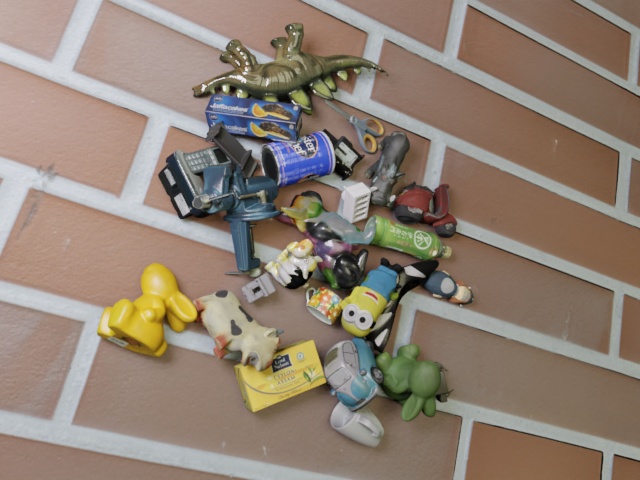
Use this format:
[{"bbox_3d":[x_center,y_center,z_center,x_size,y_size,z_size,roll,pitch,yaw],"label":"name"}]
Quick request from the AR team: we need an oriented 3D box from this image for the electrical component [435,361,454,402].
[{"bbox_3d":[0.273,0.340,1.271,0.078,0.045,0.102,-19,84,5],"label":"electrical component"}]

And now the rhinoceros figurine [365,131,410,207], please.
[{"bbox_3d":[0.166,-0.166,1.287,0.073,0.112,0.190,27,75,-18],"label":"rhinoceros figurine"}]

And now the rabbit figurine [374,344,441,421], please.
[{"bbox_3d":[0.199,0.311,1.175,0.121,0.170,0.159,-2,80,-22],"label":"rabbit figurine"}]

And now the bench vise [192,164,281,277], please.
[{"bbox_3d":[-0.160,-0.036,1.096,0.223,0.129,0.240,-26,114,-64],"label":"bench vise"}]

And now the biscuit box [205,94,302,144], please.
[{"bbox_3d":[-0.143,-0.263,1.162,0.203,0.059,0.063,8,55,6],"label":"biscuit box"}]

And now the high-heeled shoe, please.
[{"bbox_3d":[0.196,0.149,1.242,0.249,0.086,0.145,-26,70,-7],"label":"high-heeled shoe"}]

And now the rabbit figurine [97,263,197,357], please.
[{"bbox_3d":[-0.321,0.127,1.040,0.162,0.122,0.173,25,53,-19],"label":"rabbit figurine"}]

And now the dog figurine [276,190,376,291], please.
[{"bbox_3d":[-0.002,-0.004,1.195,0.219,0.108,0.191,21,75,-12],"label":"dog figurine"}]

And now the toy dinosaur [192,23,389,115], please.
[{"bbox_3d":[-0.063,-0.386,1.248,0.471,0.105,0.198,-20,95,-15],"label":"toy dinosaur"}]

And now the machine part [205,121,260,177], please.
[{"bbox_3d":[-0.187,-0.188,1.159,0.138,0.039,0.084,49,44,-24],"label":"machine part"}]

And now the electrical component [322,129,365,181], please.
[{"bbox_3d":[0.040,-0.207,1.279,0.119,0.048,0.075,37,68,-11],"label":"electrical component"}]

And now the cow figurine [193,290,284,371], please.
[{"bbox_3d":[-0.159,0.181,1.078,0.127,0.085,0.195,-26,61,-29],"label":"cow figurine"}]

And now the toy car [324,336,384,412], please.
[{"bbox_3d":[0.062,0.268,1.135,0.103,0.109,0.162,31,32,-29],"label":"toy car"}]

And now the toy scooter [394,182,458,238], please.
[{"bbox_3d":[0.270,-0.092,1.335,0.184,0.075,0.135,20,74,-20],"label":"toy scooter"}]

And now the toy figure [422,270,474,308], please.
[{"bbox_3d":[0.323,0.123,1.326,0.154,0.058,0.064,25,111,-17],"label":"toy figure"}]

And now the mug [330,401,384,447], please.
[{"bbox_3d":[0.094,0.398,1.158,0.107,0.110,0.081,44,59,-22],"label":"mug"}]

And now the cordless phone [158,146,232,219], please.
[{"bbox_3d":[-0.233,-0.130,1.147,0.184,0.089,0.146,-27,91,-43],"label":"cordless phone"}]

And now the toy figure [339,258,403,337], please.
[{"bbox_3d":[0.116,0.130,1.178,0.180,0.082,0.089,-55,139,-19],"label":"toy figure"}]

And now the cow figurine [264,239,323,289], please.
[{"bbox_3d":[-0.046,0.057,1.129,0.068,0.167,0.098,-42,95,-28],"label":"cow figurine"}]

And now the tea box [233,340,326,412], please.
[{"bbox_3d":[-0.084,0.280,1.125,0.170,0.068,0.098,-18,87,-23],"label":"tea box"}]
